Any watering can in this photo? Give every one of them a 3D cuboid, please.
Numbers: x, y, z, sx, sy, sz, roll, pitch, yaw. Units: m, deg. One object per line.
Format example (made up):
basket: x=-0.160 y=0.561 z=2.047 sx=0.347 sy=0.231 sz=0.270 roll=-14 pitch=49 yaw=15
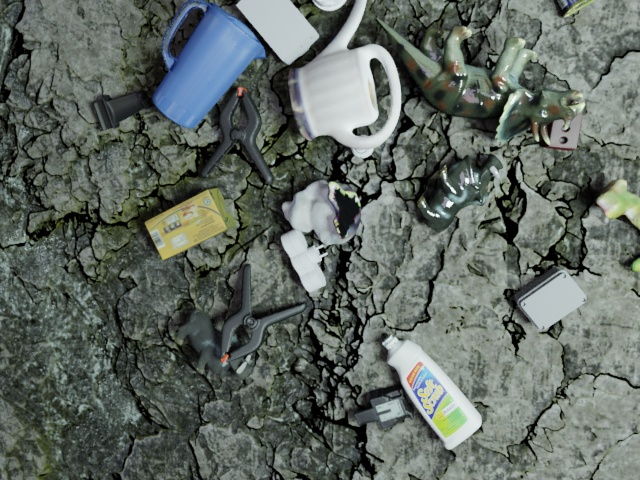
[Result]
watering can: x=0.039 y=-0.339 z=1.038 sx=0.223 sy=0.103 sz=0.351 roll=-13 pitch=78 yaw=14

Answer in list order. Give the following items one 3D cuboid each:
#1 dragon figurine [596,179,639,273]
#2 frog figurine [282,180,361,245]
dragon figurine: x=0.712 y=-0.047 z=0.951 sx=0.410 sy=0.122 sz=0.243 roll=0 pitch=88 yaw=1
frog figurine: x=0.003 y=-0.054 z=1.082 sx=0.158 sy=0.124 sz=0.136 roll=-11 pitch=106 yaw=47
